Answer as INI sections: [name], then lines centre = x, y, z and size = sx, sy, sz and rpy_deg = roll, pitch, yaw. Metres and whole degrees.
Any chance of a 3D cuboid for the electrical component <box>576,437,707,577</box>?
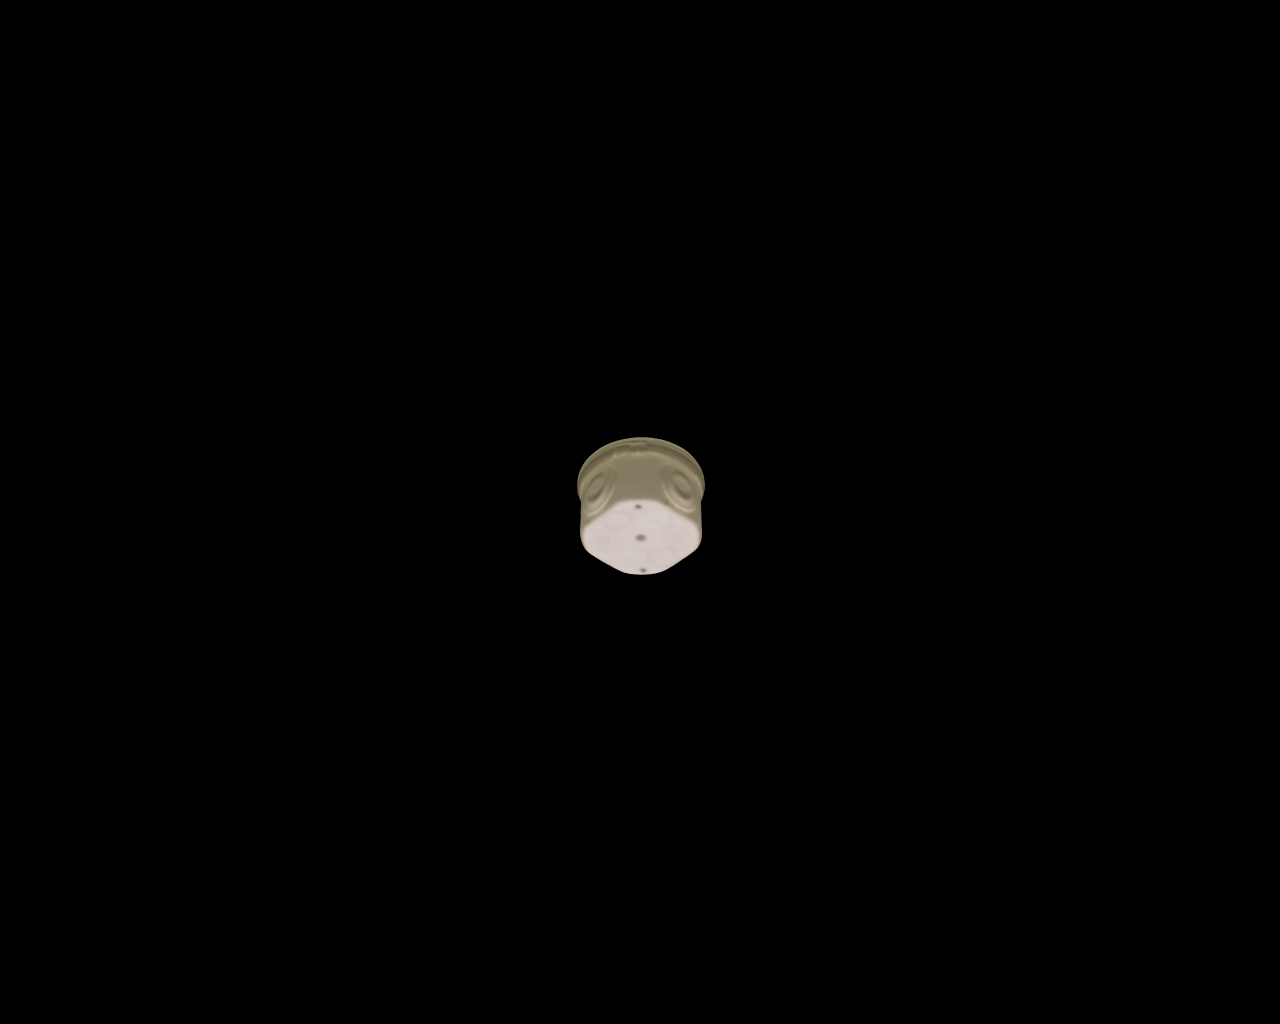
[electrical component]
centre = 0.001, -0.003, 0.650
size = 0.080, 0.051, 0.080
rpy_deg = 0, -42, 0
